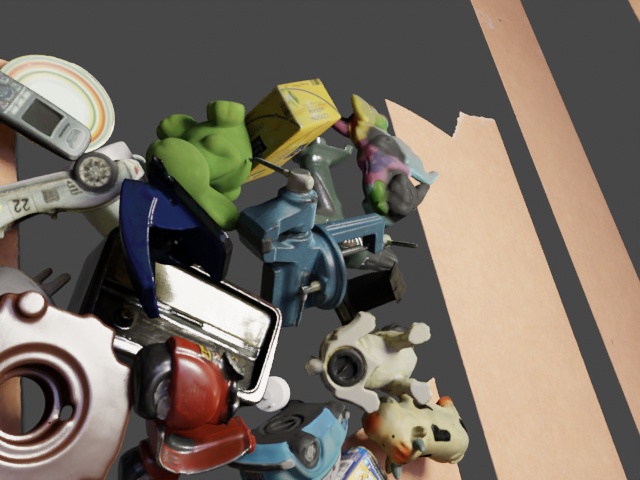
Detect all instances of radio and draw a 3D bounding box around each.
[{"bbox_3d":[-0.159,0.098,0.599,0.229,0.073,0.131,31,48,-26],"label":"radio"}]

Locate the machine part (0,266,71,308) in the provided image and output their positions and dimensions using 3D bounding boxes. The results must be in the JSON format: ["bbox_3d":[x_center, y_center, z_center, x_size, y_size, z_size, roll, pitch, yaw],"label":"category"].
[{"bbox_3d":[-0.311,0.100,0.450,0.079,0.079,0.243,48,44,-13],"label":"machine part"}]

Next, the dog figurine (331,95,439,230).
[{"bbox_3d":[0.096,-0.149,0.972,0.219,0.108,0.191,48,45,-7],"label":"dog figurine"}]

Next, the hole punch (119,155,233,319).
[{"bbox_3d":[-0.156,0.004,0.515,0.092,0.142,0.116,-37,78,-22],"label":"hole punch"}]

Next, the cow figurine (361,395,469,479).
[{"bbox_3d":[0.134,0.270,0.754,0.194,0.085,0.127,27,18,-34],"label":"cow figurine"}]

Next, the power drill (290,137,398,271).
[{"bbox_3d":[0.026,-0.053,0.874,0.232,0.086,0.207,8,70,-38],"label":"power drill"}]

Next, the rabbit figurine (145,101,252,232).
[{"bbox_3d":[-0.161,-0.085,0.666,0.170,0.121,0.159,-52,137,-68],"label":"rabbit figurine"}]

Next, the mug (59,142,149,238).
[{"bbox_3d":[-0.229,-0.050,0.622,0.107,0.081,0.109,63,26,-10],"label":"mug"}]

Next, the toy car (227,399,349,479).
[{"bbox_3d":[-0.027,0.256,0.629,0.161,0.109,0.102,-15,95,-60],"label":"toy car"}]

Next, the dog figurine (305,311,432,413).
[{"bbox_3d":[0.061,0.166,0.756,0.172,0.190,0.121,11,81,-4],"label":"dog figurine"}]

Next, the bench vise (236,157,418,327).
[{"bbox_3d":[0.005,0.001,0.720,0.240,0.129,0.223,-12,112,-34],"label":"bench vise"}]

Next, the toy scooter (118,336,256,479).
[{"bbox_3d":[-0.119,0.174,0.526,0.135,0.183,0.075,4,24,-26],"label":"toy scooter"}]

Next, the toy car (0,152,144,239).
[{"bbox_3d":[-0.271,-0.040,0.515,0.202,0.073,0.056,-18,98,-18],"label":"toy car"}]

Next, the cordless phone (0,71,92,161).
[{"bbox_3d":[-0.336,-0.110,0.530,0.184,0.089,0.146,32,48,-25],"label":"cordless phone"}]

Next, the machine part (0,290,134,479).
[{"bbox_3d":[-0.233,0.129,0.421,0.179,0.056,0.179,22,59,-43],"label":"machine part"}]

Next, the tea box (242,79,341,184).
[{"bbox_3d":[-0.066,-0.149,0.761,0.098,0.169,0.068,-28,87,-47],"label":"tea box"}]

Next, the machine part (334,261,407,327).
[{"bbox_3d":[0.067,0.081,0.781,0.039,0.139,0.084,-22,84,-49],"label":"machine part"}]
